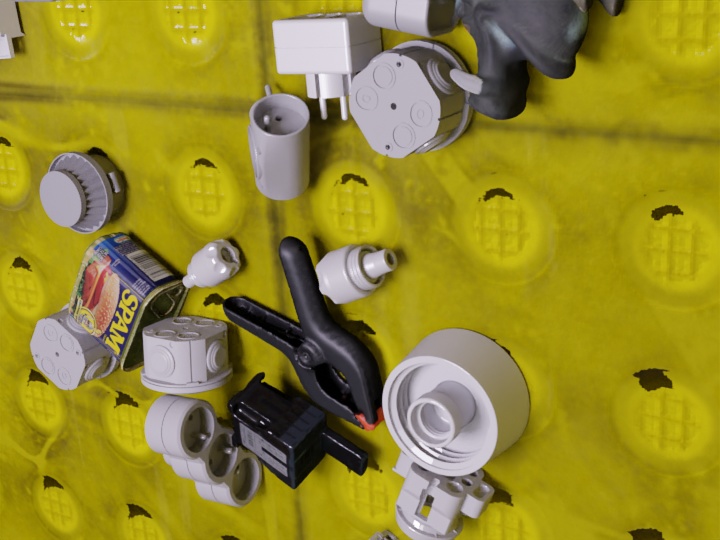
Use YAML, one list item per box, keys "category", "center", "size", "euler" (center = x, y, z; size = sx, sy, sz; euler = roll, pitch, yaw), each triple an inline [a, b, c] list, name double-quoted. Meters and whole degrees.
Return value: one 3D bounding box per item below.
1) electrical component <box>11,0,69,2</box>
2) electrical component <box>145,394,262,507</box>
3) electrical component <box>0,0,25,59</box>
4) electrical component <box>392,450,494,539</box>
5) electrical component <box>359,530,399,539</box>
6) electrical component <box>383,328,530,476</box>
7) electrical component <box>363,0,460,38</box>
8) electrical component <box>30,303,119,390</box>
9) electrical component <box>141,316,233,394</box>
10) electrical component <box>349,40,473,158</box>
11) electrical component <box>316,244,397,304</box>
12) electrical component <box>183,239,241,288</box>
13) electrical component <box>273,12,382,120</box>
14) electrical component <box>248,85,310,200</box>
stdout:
- category: "electrical component"
  center: [-0.263, -0.275, 0.898]
  size: [0.061, 0.062, 0.096]
  euler: [9, 112, 31]
- category: "electrical component"
  center: [-0.151, 0.160, 0.965]
  size: [0.074, 0.052, 0.138]
  euler: [4, 144, 32]
- category: "electrical component"
  center: [-0.345, -0.229, 0.969]
  size: [0.042, 0.064, 0.081]
  euler: [3, 109, 32]
- category: "electrical component"
  center: [0.061, 0.182, 0.861]
  size: [0.078, 0.058, 0.057]
  euler: [29, 118, 21]
- category: "electrical component"
  center: [0.019, 0.265, 0.929]
  size: [0.081, 0.042, 0.063]
  euler: [34, 121, 18]
- category: "electrical component"
  center: [0.068, 0.105, 0.824]
  size: [0.108, 0.060, 0.108]
  euler: [13, 114, 30]
- category: "electrical component"
  center: [0.036, -0.212, 0.730]
  size: [0.059, 0.054, 0.095]
  euler: [18, 117, 27]
- category: "electrical component"
  center: [-0.276, 0.073, 1.045]
  size: [0.080, 0.051, 0.080]
  euler: [12, 114, 29]
- category: "electrical component"
  center: [-0.153, 0.075, 0.948]
  size: [0.080, 0.080, 0.051]
  euler: [9, 107, 31]
- category: "electrical component"
  center: [0.036, -0.121, 0.766]
  size: [0.080, 0.051, 0.080]
  euler: [12, 114, 29]
- category: "electrical component"
  center: [0.000, 0.000, 0.841]
  size: [0.062, 0.043, 0.043]
  euler: [-20, 96, 36]
- category: "electrical component"
  center: [-0.132, -0.001, 0.933]
  size: [0.061, 0.035, 0.035]
  euler: [-31, 89, 40]
- category: "electrical component"
  center: [-0.022, -0.149, 0.796]
  size: [0.066, 0.047, 0.076]
  euler: [6, 111, 32]
- category: "electrical component"
  center: [-0.065, -0.108, 0.835]
  size: [0.077, 0.044, 0.079]
  euler: [94, 163, -56]
